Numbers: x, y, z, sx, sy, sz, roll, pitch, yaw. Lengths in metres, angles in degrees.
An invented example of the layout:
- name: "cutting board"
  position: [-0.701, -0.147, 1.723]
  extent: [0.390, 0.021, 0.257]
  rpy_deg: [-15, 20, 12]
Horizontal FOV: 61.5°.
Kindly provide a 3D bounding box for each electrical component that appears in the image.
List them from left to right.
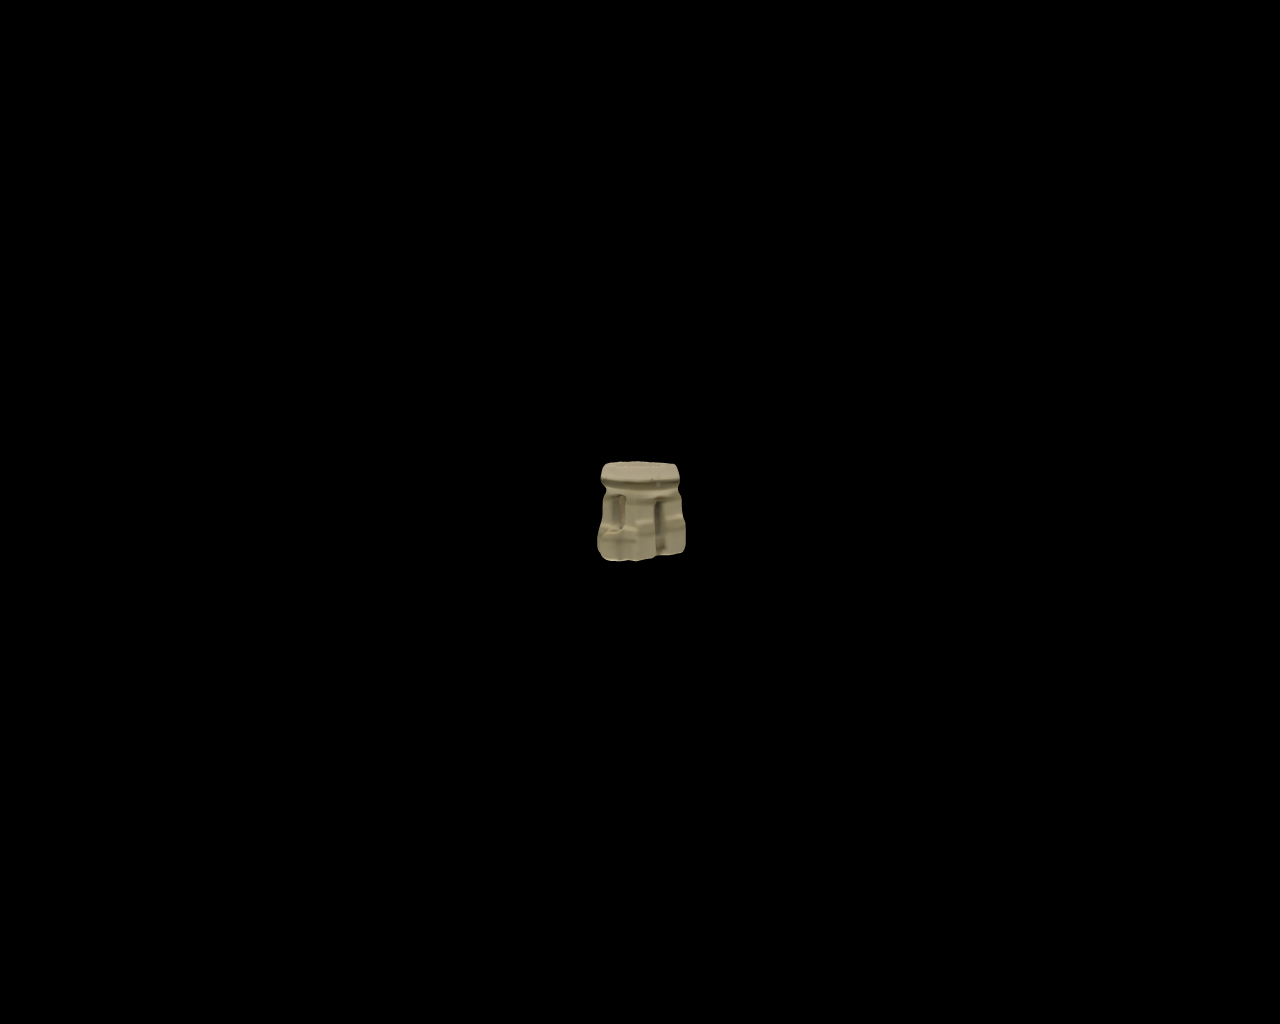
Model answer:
- name: "electrical component"
  position: [0.001, -0.003, 0.650]
  extent: [0.066, 0.055, 0.048]
  rpy_deg: [-8, 12, -43]
